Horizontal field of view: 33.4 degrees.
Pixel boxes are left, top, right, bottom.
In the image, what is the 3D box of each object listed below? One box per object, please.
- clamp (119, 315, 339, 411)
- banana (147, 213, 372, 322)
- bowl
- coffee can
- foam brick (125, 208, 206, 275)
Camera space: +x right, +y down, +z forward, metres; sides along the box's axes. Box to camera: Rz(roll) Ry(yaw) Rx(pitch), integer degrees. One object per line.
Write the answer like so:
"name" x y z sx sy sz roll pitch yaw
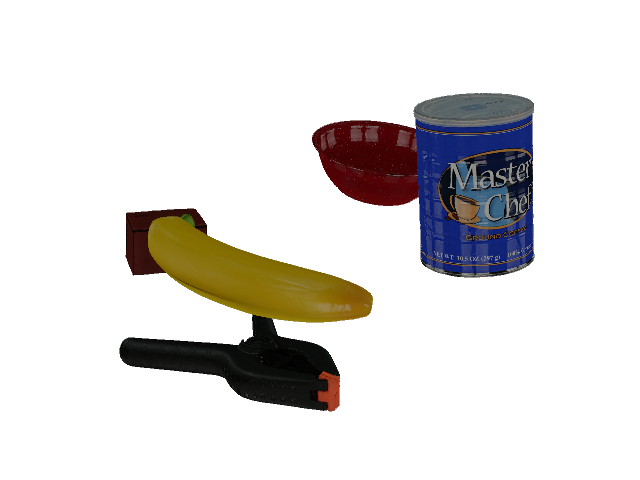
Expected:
"clamp" -0.052 0.101 0.945 0.210 0.036 0.164 13 22 39
"banana" -0.056 0.015 0.698 0.069 0.037 0.198 -26 35 -36
"bowl" 0.067 -0.083 1.206 0.162 0.055 0.162 6 27 -3
"coffee can" 0.136 -0.051 0.941 0.103 0.140 0.103 -4 19 1
"foam brick" -0.163 0.000 1.121 0.078 0.051 0.053 -4 23 -17
